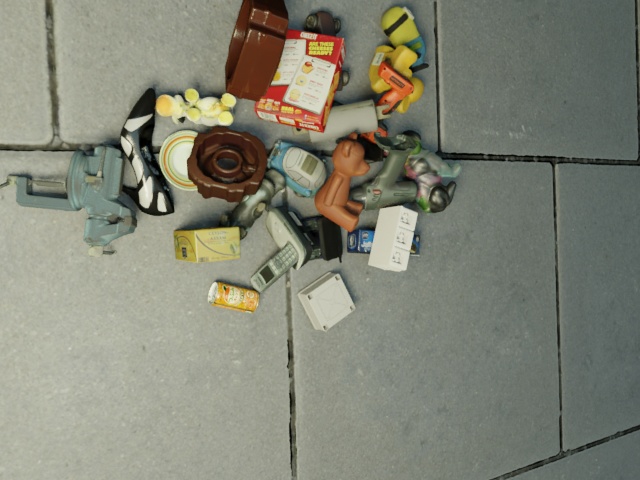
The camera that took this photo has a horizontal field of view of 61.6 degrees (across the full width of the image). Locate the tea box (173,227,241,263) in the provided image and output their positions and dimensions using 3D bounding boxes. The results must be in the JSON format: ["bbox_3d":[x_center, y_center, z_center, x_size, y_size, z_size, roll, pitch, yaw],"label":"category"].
[{"bbox_3d":[-0.241,0.008,1.137,0.098,0.170,0.068,-5,94,-31],"label":"tea box"}]

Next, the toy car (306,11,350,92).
[{"bbox_3d":[0.018,-0.470,1.347,0.089,0.053,0.202,-11,92,-39],"label":"toy car"}]

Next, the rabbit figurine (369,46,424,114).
[{"bbox_3d":[0.217,-0.413,1.427,0.173,0.122,0.162,20,83,-47],"label":"rabbit figurine"}]

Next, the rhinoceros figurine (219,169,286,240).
[{"bbox_3d":[-0.149,-0.079,1.225,0.073,0.112,0.190,36,86,9],"label":"rhinoceros figurine"}]

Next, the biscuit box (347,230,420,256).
[{"bbox_3d":[0.169,0.009,1.425,0.202,0.063,0.059,4,87,-29],"label":"biscuit box"}]

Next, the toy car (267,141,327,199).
[{"bbox_3d":[-0.041,-0.173,1.287,0.161,0.103,0.109,35,73,-27],"label":"toy car"}]

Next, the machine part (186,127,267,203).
[{"bbox_3d":[-0.199,-0.162,1.160,0.179,0.056,0.179,5,61,-10],"label":"machine part"}]

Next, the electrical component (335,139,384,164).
[{"bbox_3d":[0.098,-0.227,1.378,0.119,0.075,0.047,3,89,-33],"label":"electrical component"}]

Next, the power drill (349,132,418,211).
[{"bbox_3d":[0.148,-0.162,1.346,0.232,0.086,0.207,-1,123,-17],"label":"power drill"}]

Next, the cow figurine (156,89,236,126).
[{"bbox_3d":[-0.270,-0.285,1.175,0.167,0.098,0.068,4,91,-10],"label":"cow figurine"}]

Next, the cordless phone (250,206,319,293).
[{"bbox_3d":[-0.109,0.025,1.260,0.184,0.088,0.147,-41,72,16],"label":"cordless phone"}]

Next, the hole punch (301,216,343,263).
[{"bbox_3d":[-0.003,-0.004,1.327,0.116,0.092,0.142,-12,93,-61],"label":"hole punch"}]

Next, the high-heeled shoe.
[{"bbox_3d":[-0.340,-0.176,1.119,0.145,0.086,0.248,21,98,-7],"label":"high-heeled shoe"}]

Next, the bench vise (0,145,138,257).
[{"bbox_3d":[-0.479,-0.079,1.041,0.241,0.129,0.223,6,97,-9],"label":"bench vise"}]

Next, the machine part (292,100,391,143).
[{"bbox_3d":[0.053,-0.288,1.310,0.243,0.079,0.079,-11,96,3],"label":"machine part"}]

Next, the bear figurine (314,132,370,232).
[{"bbox_3d":[0.070,-0.140,1.255,0.132,0.120,0.195,29,115,-3],"label":"bear figurine"}]

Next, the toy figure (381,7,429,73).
[{"bbox_3d":[0.231,-0.539,1.450,0.089,0.082,0.180,-32,107,-27],"label":"toy figure"}]

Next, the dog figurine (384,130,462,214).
[{"bbox_3d":[0.259,-0.187,1.454,0.219,0.108,0.191,21,83,-23],"label":"dog figurine"}]

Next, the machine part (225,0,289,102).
[{"bbox_3d":[-0.138,-0.417,1.156,0.087,0.201,0.201,11,129,-20],"label":"machine part"}]
